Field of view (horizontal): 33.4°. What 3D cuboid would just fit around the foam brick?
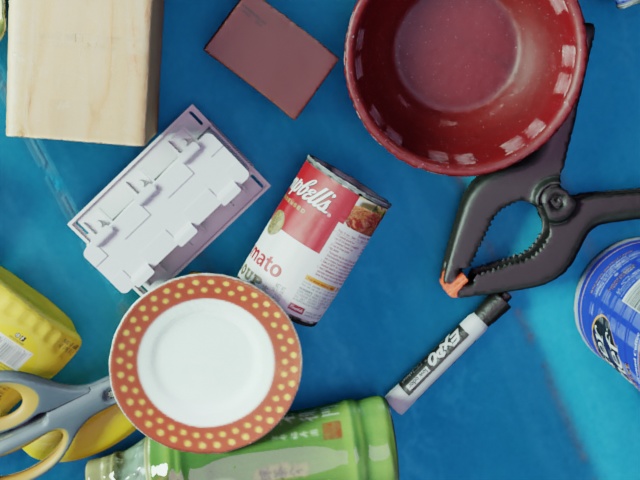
[{"bbox_3d":[-0.033,-0.127,0.727,0.078,0.051,0.053,37,96,-10],"label":"foam brick"}]

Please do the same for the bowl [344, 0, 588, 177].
[{"bbox_3d":[0.096,-0.127,0.729,0.162,0.055,0.162,0,105,0],"label":"bowl"}]

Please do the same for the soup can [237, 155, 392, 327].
[{"bbox_3d":[-0.005,0.001,0.746,0.068,0.068,0.102,30,98,-10],"label":"soup can"}]

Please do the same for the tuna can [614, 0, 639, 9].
[{"bbox_3d":[0.232,-0.191,0.716,0.086,0.086,0.034,-30,100,2],"label":"tuna can"}]

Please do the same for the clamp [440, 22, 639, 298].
[{"bbox_3d":[0.177,-0.026,0.768,0.164,0.036,0.210,41,95,-5],"label":"clamp"}]

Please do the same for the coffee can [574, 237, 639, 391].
[{"bbox_3d":[0.247,0.061,0.739,0.102,0.140,0.103,-1,101,-5],"label":"coffee can"}]

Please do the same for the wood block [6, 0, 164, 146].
[{"bbox_3d":[-0.147,-0.171,0.689,0.090,0.091,0.206,4,101,-5],"label":"wood block"}]

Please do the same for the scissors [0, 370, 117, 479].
[{"bbox_3d":[-0.161,0.095,0.729,0.201,0.016,0.096,-37,120,-2],"label":"scissors"}]

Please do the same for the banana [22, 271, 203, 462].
[{"bbox_3d":[-0.145,0.104,0.771,0.198,0.037,0.069,-36,102,3],"label":"banana"}]

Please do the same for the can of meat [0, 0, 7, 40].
[{"bbox_3d":[-0.226,-0.178,0.668,0.057,0.084,0.102,-4,122,-16],"label":"can of meat"}]

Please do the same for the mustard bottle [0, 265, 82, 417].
[{"bbox_3d":[-0.263,0.110,0.739,0.191,0.058,0.096,-47,125,-1],"label":"mustard bottle"}]

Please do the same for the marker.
[{"bbox_3d":[0.097,0.082,0.794,0.020,0.020,0.121,44,95,-11],"label":"marker"}]
